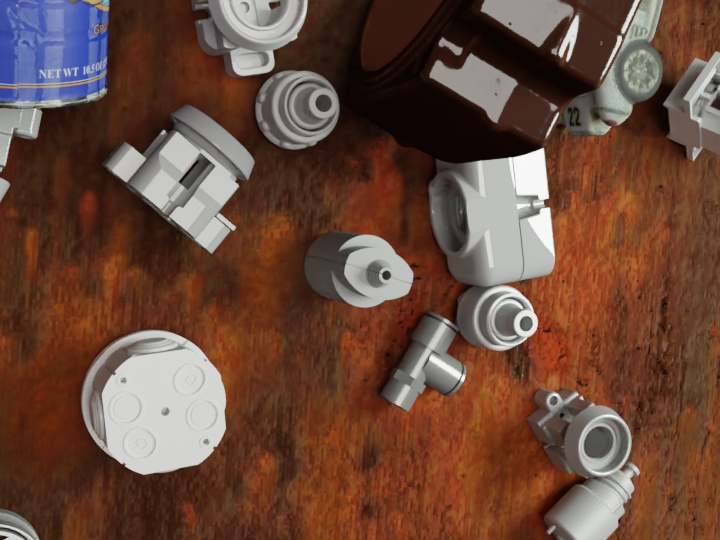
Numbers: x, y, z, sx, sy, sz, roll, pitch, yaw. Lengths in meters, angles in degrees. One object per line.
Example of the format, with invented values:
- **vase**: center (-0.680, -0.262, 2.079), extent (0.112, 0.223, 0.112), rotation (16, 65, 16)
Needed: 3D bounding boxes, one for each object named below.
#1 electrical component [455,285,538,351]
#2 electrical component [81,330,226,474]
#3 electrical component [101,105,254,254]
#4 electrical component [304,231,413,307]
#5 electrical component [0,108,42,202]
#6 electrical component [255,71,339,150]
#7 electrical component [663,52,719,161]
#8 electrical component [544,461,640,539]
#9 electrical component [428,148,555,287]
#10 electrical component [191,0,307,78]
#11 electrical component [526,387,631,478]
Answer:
- **electrical component**: center (0.091, 0.031, 0.694), extent (0.043, 0.062, 0.043), rotation (-2, 95, -22)
- **electrical component**: center (-0.118, 0.077, 0.621), extent (0.080, 0.051, 0.080), rotation (-2, 95, -22)
- **electrical component**: center (-0.098, -0.056, 0.615), extent (0.078, 0.058, 0.057), rotation (41, 82, -20)
- **electrical component**: center (0.000, 0.000, 0.645), extent (0.043, 0.081, 0.043), rotation (-2, 95, -22)
- **electrical component**: center (-0.209, -0.066, 0.576), extent (0.066, 0.048, 0.055), rotation (12, 82, -23)
- **electrical component**: center (-0.032, -0.096, 0.635), extent (0.048, 0.062, 0.048), rotation (-2, 94, -22)
- **electrical component**: center (0.248, -0.106, 0.738), extent (0.042, 0.064, 0.081), rotation (-53, 152, -9)
- **electrical component**: center (0.164, 0.164, 0.746), extent (0.078, 0.040, 0.040), rotation (-42, 108, -13)
- **electrical component**: center (0.083, -0.039, 0.690), extent (0.059, 0.054, 0.095), rotation (-10, 98, -21)
- **electrical component**: center (-0.064, -0.153, 0.620), extent (0.058, 0.057, 0.078), rotation (-12, 99, -21)
- **electrical component**: center (0.150, 0.113, 0.728), extent (0.048, 0.055, 0.066), rotation (-36, 106, -15)
